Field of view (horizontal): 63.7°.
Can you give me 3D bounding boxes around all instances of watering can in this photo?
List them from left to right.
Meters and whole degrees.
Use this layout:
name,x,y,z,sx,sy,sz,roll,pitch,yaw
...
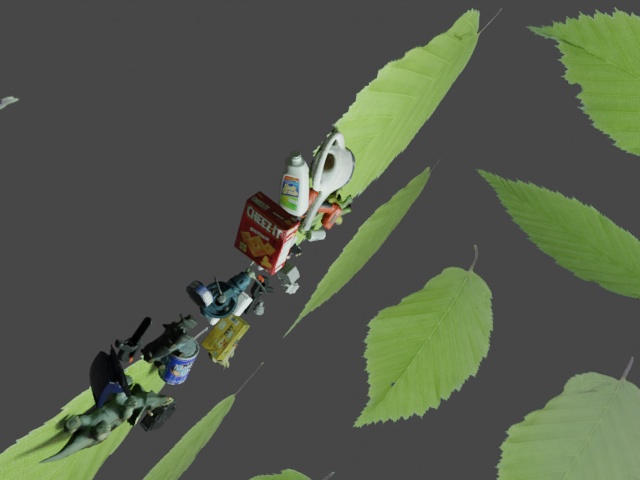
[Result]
name,x,y,z,sx,sy,sz,roll,pitch,yaw
watering can,0.026,-0.207,1.783,0.226,0.104,0.344,-14,123,-64

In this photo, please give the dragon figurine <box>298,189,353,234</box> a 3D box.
name,x,y,z,sx,sy,sz,roll,pitch,yaw
dragon figurine,0.006,-0.105,2.088,0.244,0.124,0.401,-29,156,-16

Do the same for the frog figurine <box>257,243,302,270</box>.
name,x,y,z,sx,sy,sz,roll,pitch,yaw
frog figurine,-0.169,0.042,1.891,0.158,0.122,0.140,-19,-165,34
